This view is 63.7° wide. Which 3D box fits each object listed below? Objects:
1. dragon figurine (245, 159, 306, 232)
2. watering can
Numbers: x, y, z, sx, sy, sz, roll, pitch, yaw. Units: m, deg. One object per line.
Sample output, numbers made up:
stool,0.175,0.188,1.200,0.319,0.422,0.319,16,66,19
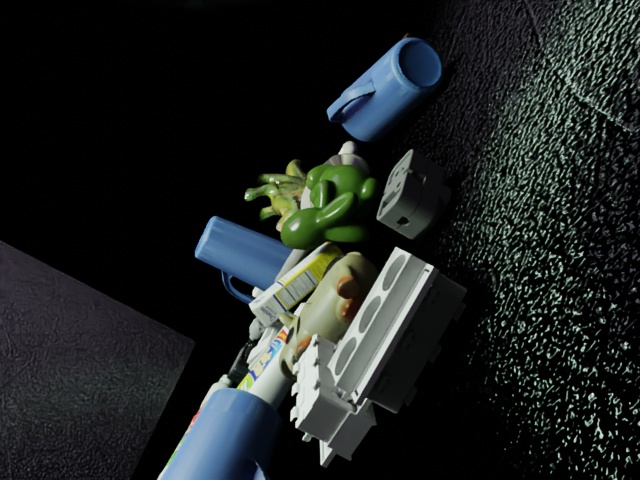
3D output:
dragon figurine,-0.037,-0.130,1.313,0.419,0.242,0.120,-61,-38,-49
watering can,0.003,-0.053,1.053,0.350,0.104,0.223,-65,8,-7
